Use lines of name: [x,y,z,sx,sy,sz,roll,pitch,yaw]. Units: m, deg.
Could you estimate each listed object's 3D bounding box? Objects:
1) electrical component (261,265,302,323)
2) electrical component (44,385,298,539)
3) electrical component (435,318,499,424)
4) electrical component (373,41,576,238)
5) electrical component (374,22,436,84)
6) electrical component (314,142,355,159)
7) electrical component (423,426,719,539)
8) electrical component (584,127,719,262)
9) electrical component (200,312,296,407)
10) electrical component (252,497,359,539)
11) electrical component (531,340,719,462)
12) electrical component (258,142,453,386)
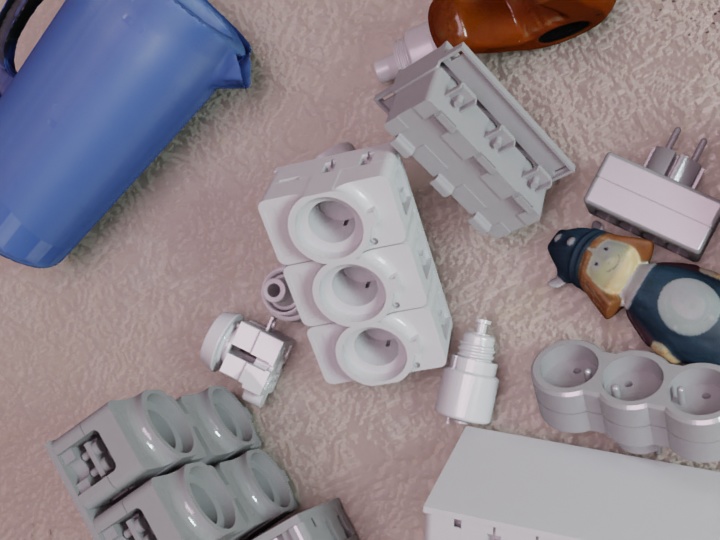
electrical component: [-0.052,0.017,0.790,0.043,0.062,0.043,-1,86,17]
electrical component: [-0.117,0.141,0.736,0.060,0.186,0.105,-35,77,12]
electrical component: [0.078,0.073,0.757,0.040,0.040,0.078,12,89,18]
electrical component: [0.074,-0.083,0.719,0.079,0.121,0.063,-25,33,39]
electrical component: [0.041,-0.155,0.784,0.062,0.043,0.043,-18,81,17]
electrical component: [-0.018,-0.040,0.793,0.079,0.044,0.077,-36,76,12]
electrical component: [0.144,0.167,0.687,0.186,0.105,0.060,8,113,18]
electrical component: [0.206,-0.059,0.723,0.083,0.047,0.075,27,91,18]
electrical component: [-0.086,0.061,0.807,0.055,0.048,0.066,25,93,10]
electrical component: [-0.076,0.230,0.767,0.150,0.089,0.061,-32,77,13]
electrical component: [0.185,0.096,0.712,0.138,0.073,0.052,9,47,32]
electrical component: [0.000,0.000,0.736,0.089,0.061,0.150,-11,118,17]
